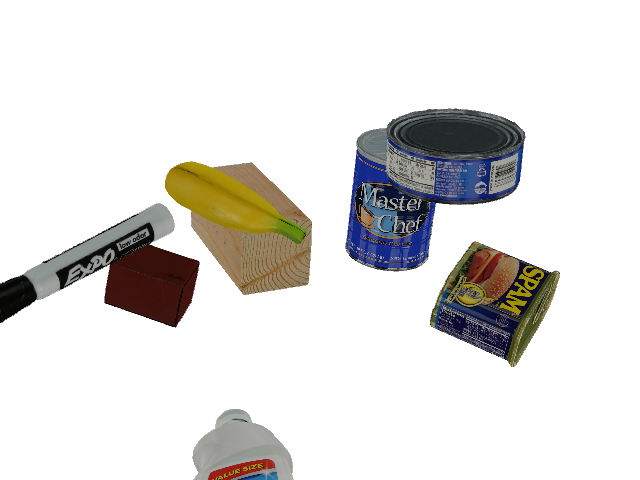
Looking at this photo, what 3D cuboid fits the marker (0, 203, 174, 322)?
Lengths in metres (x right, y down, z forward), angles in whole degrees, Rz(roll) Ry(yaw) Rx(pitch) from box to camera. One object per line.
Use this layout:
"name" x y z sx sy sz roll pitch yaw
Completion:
"marker" -0.132 0.012 0.582 0.120 0.020 0.020 -31 19 -36

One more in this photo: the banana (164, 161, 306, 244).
"banana" -0.088 -0.034 0.854 0.069 0.037 0.198 42 -9 -33

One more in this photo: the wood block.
"wood block" -0.093 -0.020 1.363 0.090 0.090 0.206 -8 27 -22

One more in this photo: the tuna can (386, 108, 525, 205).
"tuna can" 0.084 -0.053 0.669 0.086 0.034 0.086 0 25 0

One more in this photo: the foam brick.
"foam brick" -0.167 0.041 1.054 0.078 0.051 0.053 19 33 4

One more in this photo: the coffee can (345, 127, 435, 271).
"coffee can" 0.087 -0.049 1.264 0.103 0.140 0.103 4 28 -3

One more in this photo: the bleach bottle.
"bleach bottle" -0.063 0.210 0.763 0.102 0.068 0.251 -6 30 -5

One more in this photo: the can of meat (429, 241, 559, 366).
"can of meat" 0.158 0.054 0.969 0.084 0.057 0.102 23 44 20
